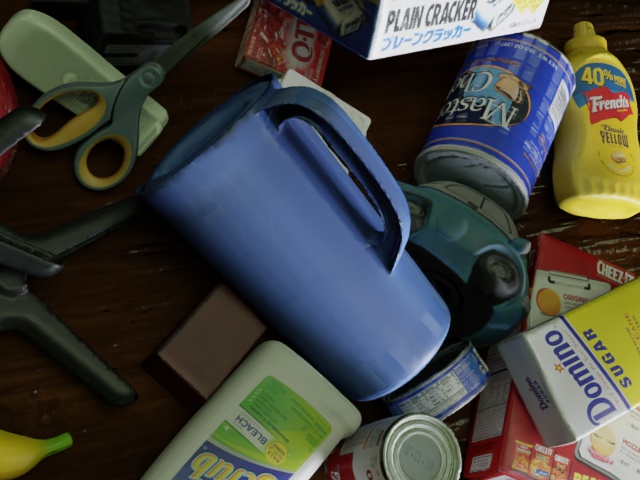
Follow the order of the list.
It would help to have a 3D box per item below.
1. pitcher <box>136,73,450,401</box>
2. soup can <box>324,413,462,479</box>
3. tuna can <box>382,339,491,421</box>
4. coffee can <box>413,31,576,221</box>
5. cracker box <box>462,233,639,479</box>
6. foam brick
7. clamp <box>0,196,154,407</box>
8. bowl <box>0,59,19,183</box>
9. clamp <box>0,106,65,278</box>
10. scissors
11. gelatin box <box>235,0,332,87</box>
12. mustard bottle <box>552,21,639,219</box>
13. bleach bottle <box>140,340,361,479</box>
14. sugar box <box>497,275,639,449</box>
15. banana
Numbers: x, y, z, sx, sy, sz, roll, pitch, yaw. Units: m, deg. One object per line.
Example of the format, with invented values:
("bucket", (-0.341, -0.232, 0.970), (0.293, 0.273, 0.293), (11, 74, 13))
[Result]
("pitcher", (-0.005, 0.001, 0.798), (0.145, 0.149, 0.242), (-42, 106, -2))
("soup can", (0.054, 0.170, 0.809), (0.068, 0.102, 0.068), (7, 71, -22))
("tuna can", (0.093, 0.117, 0.852), (0.086, 0.086, 0.034), (-35, 91, -28))
("coffee can", (0.155, -0.099, 0.939), (0.102, 0.103, 0.140), (32, 63, -11))
("cracker box", (0.221, 0.125, 0.914), (0.164, 0.072, 0.213), (23, 65, -16))
("foam brick", (-0.087, 0.080, 0.805), (0.051, 0.053, 0.078), (43, 63, -5))
("clamp", (-0.219, 0.021, 0.777), (0.209, 0.036, 0.164), (17, 63, -17))
("bowl", (-0.276, -0.098, 0.754), (0.161, 0.055, 0.162), (8, 78, -40))
("clamp", (-0.255, -0.014, 0.720), (0.171, 0.039, 0.120), (-16, 105, -13))
("scissors", (-0.125, -0.103, 0.803), (0.202, 0.016, 0.096), (-21, 115, 8))
("gelatin box", (-0.027, -0.178, 0.927), (0.073, 0.030, 0.089), (20, 66, -17))
("mustard bottle", (0.260, -0.119, 1.016), (0.096, 0.058, 0.191), (6, 70, -25))
("bleach bottle", (-0.082, 0.194, 0.766), (0.102, 0.068, 0.250), (43, 64, -5))
("sugar box", (0.237, 0.090, 0.864), (0.175, 0.048, 0.093), (-22, 82, -30))
("banana", (-0.267, 0.107, 0.731), (0.197, 0.037, 0.069), (40, 40, -9))
